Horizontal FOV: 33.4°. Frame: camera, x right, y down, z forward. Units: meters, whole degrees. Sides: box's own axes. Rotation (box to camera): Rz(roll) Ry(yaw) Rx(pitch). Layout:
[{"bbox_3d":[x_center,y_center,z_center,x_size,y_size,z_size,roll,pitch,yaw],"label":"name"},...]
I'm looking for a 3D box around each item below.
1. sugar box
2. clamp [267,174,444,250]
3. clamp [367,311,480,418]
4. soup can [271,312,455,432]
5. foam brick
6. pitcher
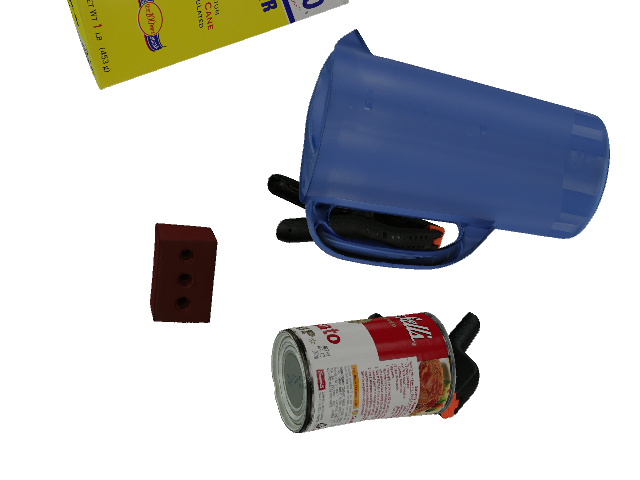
[{"bbox_3d":[-0.068,-0.165,0.660,0.176,0.048,0.093,-20,-34,-12],"label":"sugar box"},{"bbox_3d":[0.038,-0.018,1.202,0.210,0.036,0.164,14,22,-5],"label":"clamp"},{"bbox_3d":[0.123,0.117,1.070,0.120,0.039,0.171,-10,29,-10],"label":"clamp"},{"bbox_3d":[0.026,0.085,0.689,0.102,0.068,0.069,-5,2,-21],"label":"soup can"},{"bbox_3d":[-0.124,0.029,0.960,0.053,0.078,0.051,3,14,-13],"label":"foam brick"},{"bbox_3d":[0.105,-0.064,0.882,0.242,0.149,0.145,11,36,-7],"label":"pitcher"}]
